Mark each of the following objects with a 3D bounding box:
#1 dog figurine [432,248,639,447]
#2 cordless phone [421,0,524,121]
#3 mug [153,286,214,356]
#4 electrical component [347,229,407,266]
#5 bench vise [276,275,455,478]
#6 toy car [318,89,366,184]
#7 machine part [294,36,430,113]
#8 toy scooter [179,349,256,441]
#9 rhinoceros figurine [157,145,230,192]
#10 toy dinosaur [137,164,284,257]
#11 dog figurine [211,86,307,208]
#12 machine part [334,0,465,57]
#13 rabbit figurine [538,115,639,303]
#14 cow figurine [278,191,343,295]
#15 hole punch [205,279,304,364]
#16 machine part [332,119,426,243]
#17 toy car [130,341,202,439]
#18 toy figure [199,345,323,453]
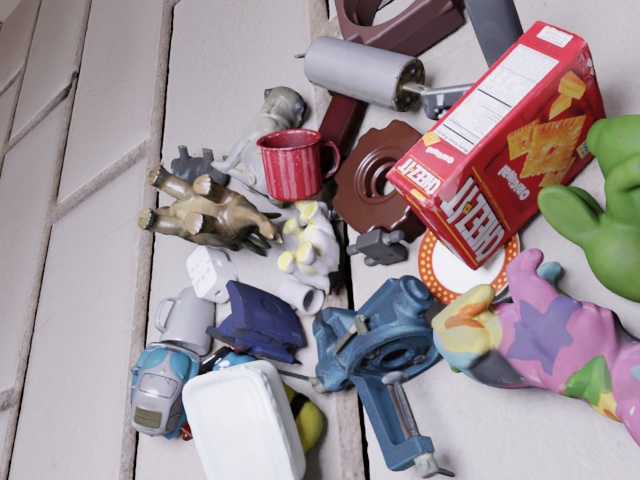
[{"bbox_3d":[0.232,0.124,0.506,0.191,0.108,0.219,-41,53,16],"label":"dog figurine"},{"bbox_3d":[0.179,-0.202,0.633,0.147,0.184,0.089,7,54,42],"label":"cordless phone"},{"bbox_3d":[-0.231,0.131,0.916,0.081,0.109,0.107,-23,46,40],"label":"mug"},{"bbox_3d":[0.083,0.011,0.713,0.094,0.063,0.021,-21,49,45],"label":"electrical component"},{"bbox_3d":[0.066,0.165,0.629,0.223,0.128,0.241,-41,45,24],"label":"bench vise"},{"bbox_3d":[0.032,-0.180,0.847,0.089,0.053,0.202,15,78,34],"label":"toy car"},{"bbox_3d":[0.062,-0.243,0.781,0.244,0.079,0.079,27,91,34],"label":"machine part"},{"bbox_3d":[-0.155,0.255,0.812,0.135,0.075,0.184,-9,70,36],"label":"toy scooter"},{"bbox_3d":[-0.251,-0.127,1.068,0.191,0.073,0.112,3,85,40],"label":"rhinoceros figurine"},{"bbox_3d":[-0.192,-0.036,0.881,0.472,0.198,0.105,15,82,48],"label":"toy dinosaur"},{"bbox_3d":[-0.066,-0.163,0.888,0.173,0.121,0.190,32,88,35],"label":"dog figurine"},{"bbox_3d":[0.127,-0.381,0.829,0.201,0.087,0.201,-27,54,30],"label":"machine part"},{"bbox_3d":[0.295,-0.029,0.512,0.159,0.121,0.170,16,98,37],"label":"rabbit figurine"},{"bbox_3d":[0.000,-0.004,0.787,0.068,0.098,0.167,-30,36,33],"label":"cow figurine"},{"bbox_3d":[-0.088,0.120,0.778,0.116,0.142,0.092,13,77,55],"label":"hole punch"},{"bbox_3d":[0.096,-0.080,0.748,0.179,0.056,0.179,-19,60,36],"label":"machine part"},{"bbox_3d":[-0.258,0.250,0.852,0.109,0.103,0.161,17,100,2],"label":"toy car"},{"bbox_3d":[-0.077,0.213,0.718,0.180,0.082,0.089,44,112,15],"label":"toy figure"}]
